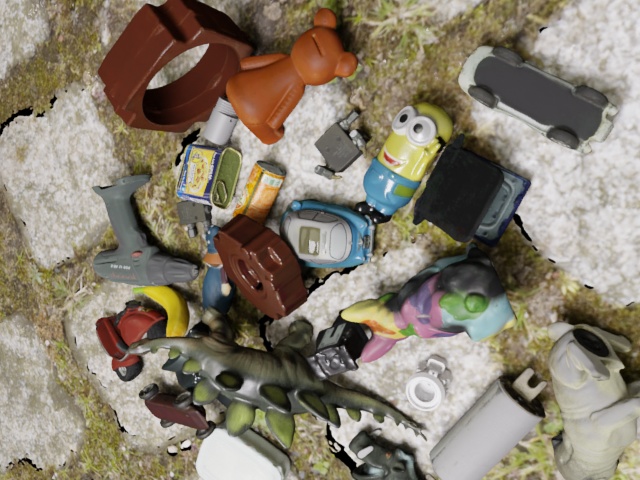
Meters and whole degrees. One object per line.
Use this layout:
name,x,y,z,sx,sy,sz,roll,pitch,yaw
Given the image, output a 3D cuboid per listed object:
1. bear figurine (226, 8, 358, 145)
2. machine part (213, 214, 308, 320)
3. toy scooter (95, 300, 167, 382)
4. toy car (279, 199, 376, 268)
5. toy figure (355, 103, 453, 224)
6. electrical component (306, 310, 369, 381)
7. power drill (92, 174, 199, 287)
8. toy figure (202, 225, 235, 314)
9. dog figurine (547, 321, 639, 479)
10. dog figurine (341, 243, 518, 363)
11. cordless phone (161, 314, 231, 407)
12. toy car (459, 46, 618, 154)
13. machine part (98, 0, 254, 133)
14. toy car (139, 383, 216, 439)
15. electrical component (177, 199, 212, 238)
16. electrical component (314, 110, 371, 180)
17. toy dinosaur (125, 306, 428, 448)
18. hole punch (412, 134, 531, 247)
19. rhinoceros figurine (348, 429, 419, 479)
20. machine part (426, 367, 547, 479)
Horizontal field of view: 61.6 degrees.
bear figurine,-0.041,-0.245,0.812,0.196,0.132,0.120,-31,86,7
machine part,-0.096,0.045,0.846,0.179,0.056,0.179,38,151,25
toy scooter,-0.373,0.178,1.038,0.135,0.075,0.184,48,118,13
toy car,-0.002,-0.002,0.823,0.162,0.103,0.109,10,103,25
toy figure,0.118,-0.110,0.764,0.082,0.089,0.180,31,118,10
electrical component,0.033,0.155,0.827,0.075,0.119,0.047,-25,104,24
power drill,-0.331,-0.015,0.992,0.232,0.086,0.207,-8,102,28
toy figure,-0.178,0.050,0.937,0.064,0.058,0.154,6,96,18
dog figurine,0.337,0.220,0.706,0.172,0.121,0.190,53,133,36
dog figurine,0.139,0.100,0.737,0.219,0.191,0.108,-26,93,10
cordless phone,-0.172,0.232,0.961,0.184,0.089,0.146,40,110,2
toy car,0.277,-0.183,0.692,0.202,0.056,0.073,33,103,16
machine part,-0.217,-0.264,0.826,0.201,0.201,0.087,-43,77,24
toy car,-0.260,0.308,0.985,0.202,0.053,0.089,-11,112,46
electrical component,-0.223,-0.052,0.960,0.063,0.021,0.094,-8,94,25
electrical component,0.032,-0.138,0.817,0.102,0.045,0.078,-35,84,25
toy dinosaur,-0.063,0.219,0.833,0.471,0.199,0.105,12,118,-10
hole punch,0.208,-0.060,0.736,0.116,0.092,0.142,45,120,45
rhinoceros figurine,0.118,0.384,0.841,0.190,0.073,0.112,41,113,14
machine part,0.236,0.278,0.768,0.079,0.079,0.243,39,111,15
